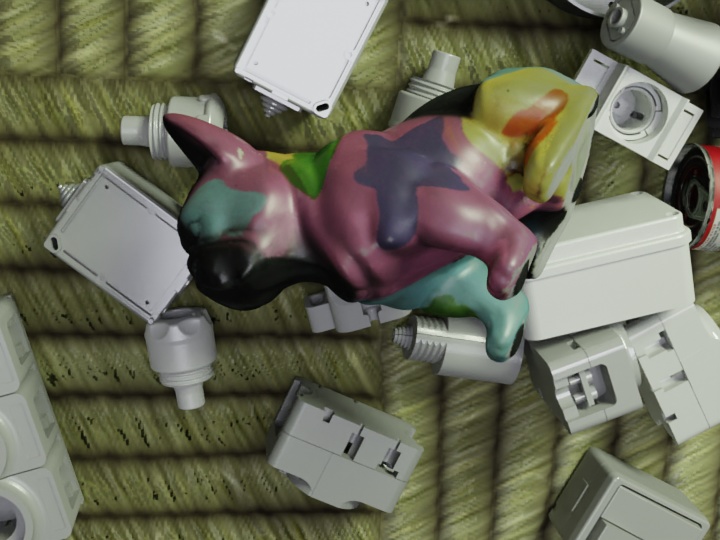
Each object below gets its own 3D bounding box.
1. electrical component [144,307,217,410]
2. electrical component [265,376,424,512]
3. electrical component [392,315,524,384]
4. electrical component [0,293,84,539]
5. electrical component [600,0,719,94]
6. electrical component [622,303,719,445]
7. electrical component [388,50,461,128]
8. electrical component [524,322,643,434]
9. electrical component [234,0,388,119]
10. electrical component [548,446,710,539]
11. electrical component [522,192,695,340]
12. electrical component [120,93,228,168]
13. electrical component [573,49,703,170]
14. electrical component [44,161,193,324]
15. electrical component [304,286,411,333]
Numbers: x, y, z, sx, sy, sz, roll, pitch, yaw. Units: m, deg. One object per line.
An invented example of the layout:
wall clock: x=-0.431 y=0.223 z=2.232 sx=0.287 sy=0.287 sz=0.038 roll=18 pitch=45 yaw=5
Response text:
electrical component: x=-0.112 y=0.057 z=0.683 sx=0.043 sy=0.043 sz=0.062 roll=-8 pitch=105 yaw=-4
electrical component: x=-0.013 y=0.118 z=0.704 sx=0.089 sy=0.050 sz=0.055 roll=24 pitch=100 yaw=-11
electrical component: x=0.061 y=0.048 z=0.699 sx=0.081 sy=0.043 sz=0.043 roll=8 pitch=102 yaw=-8
electrical component: x=-0.242 y=0.102 z=0.670 sx=0.089 sy=0.061 sz=0.150 roll=-15 pitch=104 yaw=-2
electrical component: x=0.174 y=-0.135 z=0.626 sx=0.065 sy=0.044 sz=0.044 roll=18 pitch=101 yaw=-25
electrical component: x=0.211 y=0.059 z=0.715 sx=0.056 sy=0.050 sz=0.089 roll=-28 pitch=105 yaw=1
electrical component: x=0.044 y=-0.103 z=0.662 sx=0.043 sy=0.043 sz=0.062 roll=16 pitch=101 yaw=-10
electrical component: x=0.142 y=0.059 z=0.687 sx=0.056 sy=0.089 sz=0.050 roll=-20 pitch=105 yaw=-1
electrical component: x=-0.034 y=-0.134 z=0.637 sx=0.062 sy=0.061 sz=0.096 roll=26 pitch=99 yaw=-12
electrical component: x=0.190 y=0.175 z=0.735 sx=0.096 sy=0.061 sz=0.061 roll=28 pitch=98 yaw=-12
electrical component: x=0.144 y=-0.005 z=0.678 sx=0.113 sy=0.078 sz=0.057 roll=-13 pitch=107 yaw=-3
electrical component: x=-0.112 y=-0.083 z=0.650 sx=0.062 sy=0.048 sz=0.048 roll=2 pitch=103 yaw=0
electrical component: x=0.163 y=-0.100 z=0.665 sx=0.081 sy=0.063 sz=0.042 roll=27 pitch=102 yaw=-11
electrical component: x=-0.141 y=-0.023 z=0.655 sx=0.096 sy=0.061 sz=0.061 roll=37 pitch=97 yaw=-5
electrical component: x=0.000 y=0.000 z=0.675 sx=0.078 sy=0.058 sz=0.057 roll=-15 pitch=107 yaw=-2
